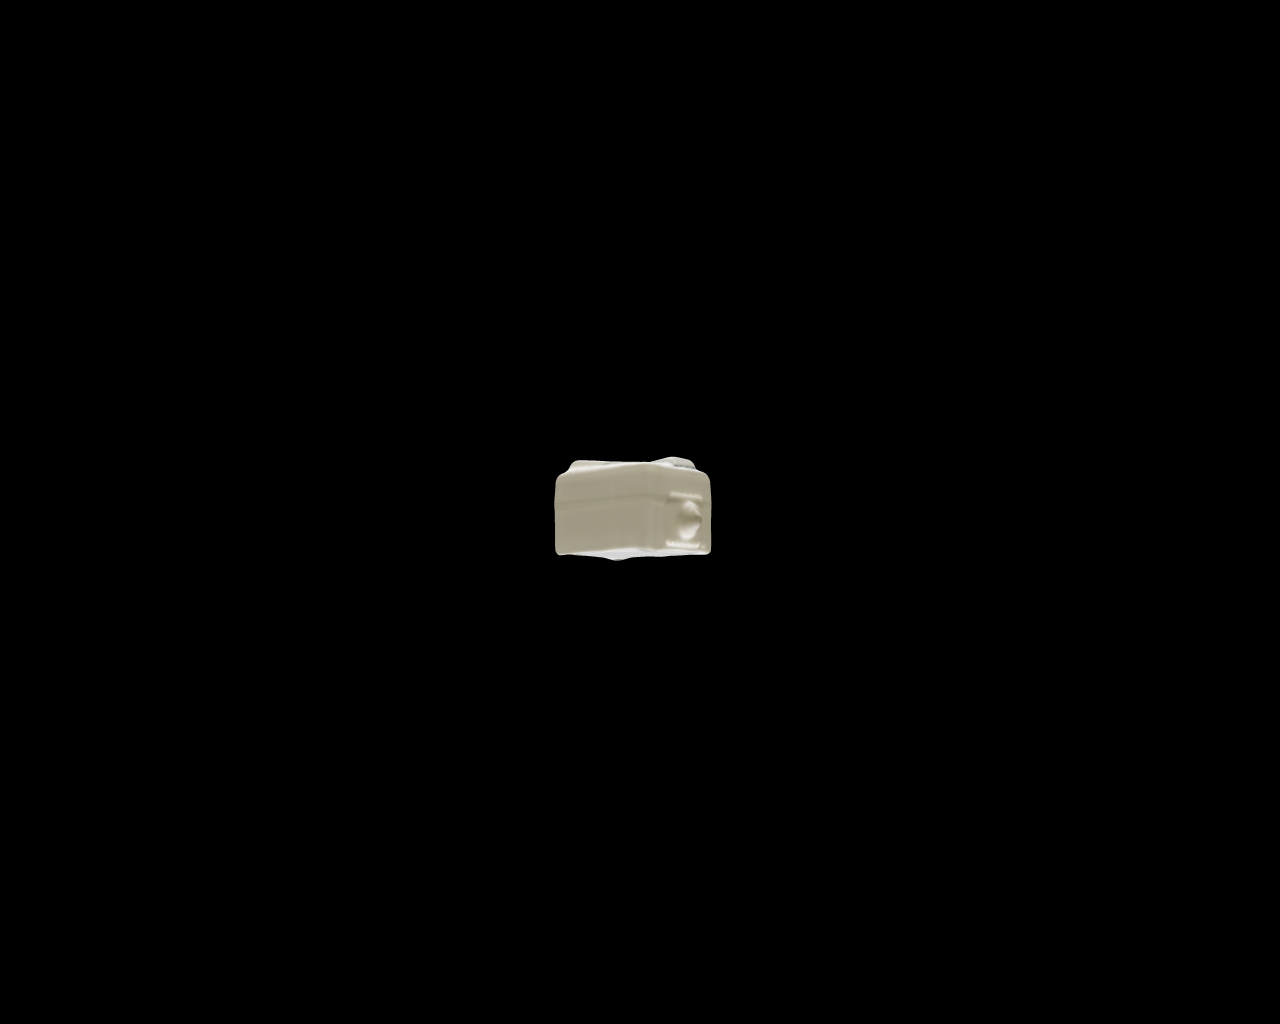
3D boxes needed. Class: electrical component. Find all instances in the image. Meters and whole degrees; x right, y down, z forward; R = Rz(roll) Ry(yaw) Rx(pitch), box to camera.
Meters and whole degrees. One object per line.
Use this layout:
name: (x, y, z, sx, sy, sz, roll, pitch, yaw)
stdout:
electrical component: (0.001, -0.003, 0.650, 0.096, 0.061, 0.062, -5, -8, 40)
